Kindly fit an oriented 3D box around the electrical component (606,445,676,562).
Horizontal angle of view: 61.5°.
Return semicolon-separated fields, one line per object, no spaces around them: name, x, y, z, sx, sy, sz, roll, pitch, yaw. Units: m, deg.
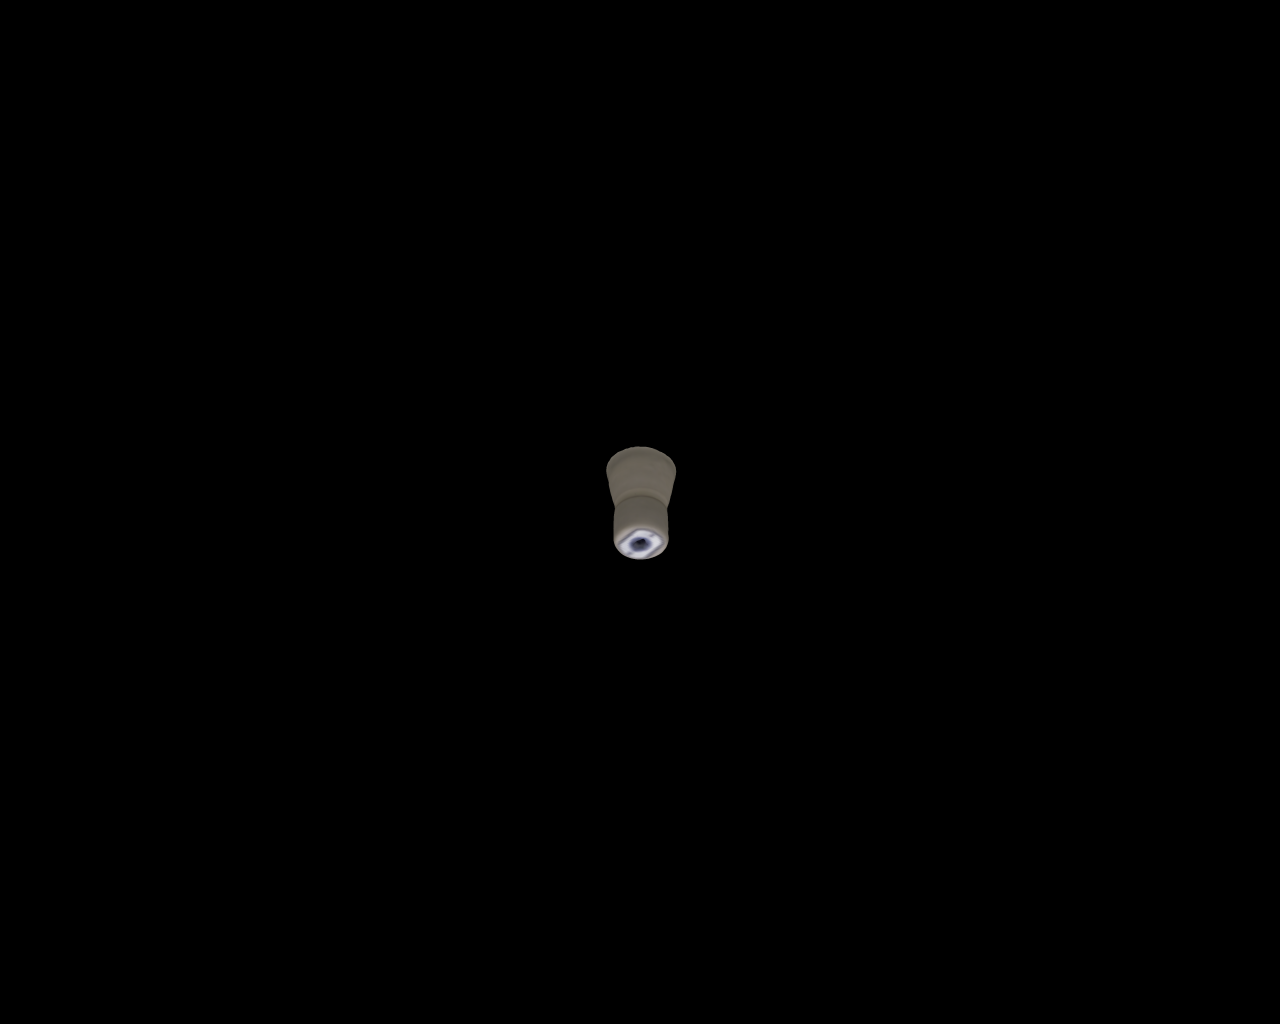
electrical component;0.001;-0.003;0.650;0.044;0.065;0.044;0;-43;0
